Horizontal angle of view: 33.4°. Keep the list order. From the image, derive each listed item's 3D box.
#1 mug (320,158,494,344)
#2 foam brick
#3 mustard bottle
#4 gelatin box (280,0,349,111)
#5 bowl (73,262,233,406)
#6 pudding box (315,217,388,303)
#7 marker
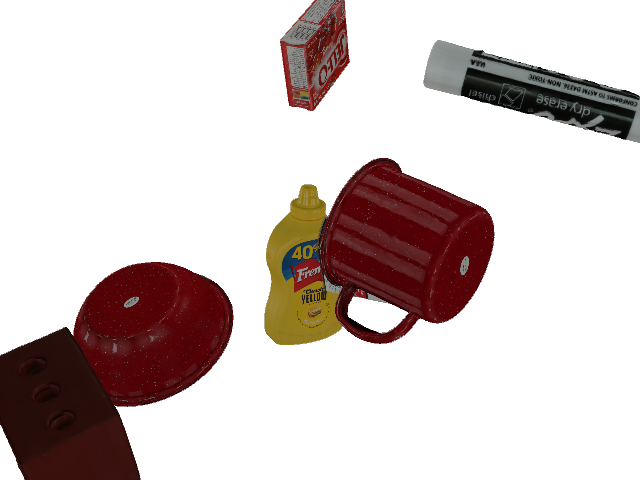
[{"bbox_3d":[0.054,0.013,0.696,0.082,0.117,0.093,26,-9,30],"label":"mug"},{"bbox_3d":[-0.135,0.094,0.548,0.053,0.051,0.078,-24,42,-21],"label":"foam brick"},{"bbox_3d":[-0.017,0.025,1.249,0.096,0.192,0.058,-10,28,-24],"label":"mustard bottle"},{"bbox_3d":[-0.003,-0.177,1.005,0.030,0.073,0.089,14,46,22],"label":"gelatin box"},{"bbox_3d":[-0.165,0.072,0.981,0.162,0.162,0.055,0,-43,19],"label":"bowl"},{"bbox_3d":[0.056,0.024,1.030,0.113,0.039,0.090,9,-30,11],"label":"pudding box"},{"bbox_3d":[0.099,-0.051,0.402,0.121,0.020,0.020,17,3,11],"label":"marker"}]
